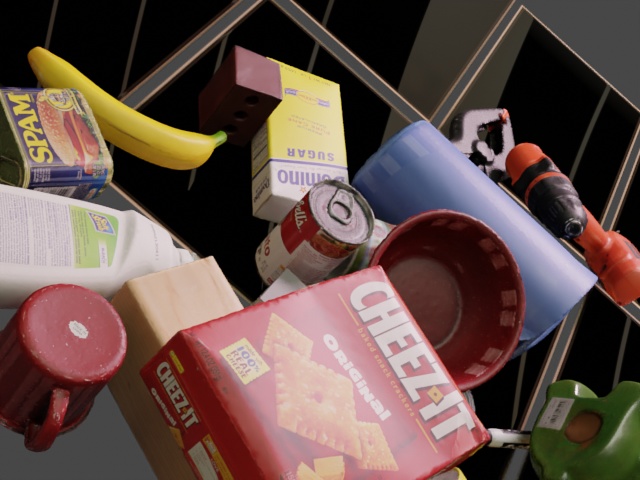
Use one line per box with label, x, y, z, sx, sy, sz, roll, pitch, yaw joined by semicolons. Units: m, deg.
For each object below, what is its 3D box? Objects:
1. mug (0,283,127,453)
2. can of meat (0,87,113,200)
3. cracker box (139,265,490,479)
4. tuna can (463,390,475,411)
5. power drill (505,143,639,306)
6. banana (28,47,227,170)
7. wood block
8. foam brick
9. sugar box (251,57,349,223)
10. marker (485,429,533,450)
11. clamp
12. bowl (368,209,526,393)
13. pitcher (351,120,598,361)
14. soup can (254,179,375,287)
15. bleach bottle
mug;-0.191;0.093;0.760;0.093;0.082;0.117;21;47;-23
can of meat;-0.230;-0.079;0.884;0.083;0.058;0.102;-6;62;-43
cracker box;0.003;0.119;0.760;0.213;0.072;0.164;-16;69;-46
tuna can;0.099;0.150;0.973;0.086;0.034;0.086;20;48;-24
power drill;0.287;-0.012;1.164;0.187;0.057;0.184;44;16;-25
banana;-0.176;-0.110;0.967;0.197;0.037;0.069;25;28;-21
wood block;-0.082;0.129;0.809;0.090;0.091;0.206;-17;69;-45
foam brick;-0.077;-0.138;1.030;0.052;0.078;0.051;17;48;-27
sugar box;-0.021;-0.093;1.062;0.093;0.048;0.176;15;49;-28
marker;0.184;0.190;1.017;0.120;0.020;0.020;10;53;-32
clamp;0.182;-0.083;1.215;0.164;0.036;0.209;49;42;-3
bowl;0.101;0.056;0.952;0.161;0.055;0.162;2;84;-22
pitcher;0.152;-0.004;1.070;0.145;0.149;0.243;-42;82;-5
soup can;-0.006;0.001;0.957;0.068;0.102;0.068;20;48;-24
bleach bottle;-0.207;0.014;0.825;0.250;0.068;0.102;10;58;-35
